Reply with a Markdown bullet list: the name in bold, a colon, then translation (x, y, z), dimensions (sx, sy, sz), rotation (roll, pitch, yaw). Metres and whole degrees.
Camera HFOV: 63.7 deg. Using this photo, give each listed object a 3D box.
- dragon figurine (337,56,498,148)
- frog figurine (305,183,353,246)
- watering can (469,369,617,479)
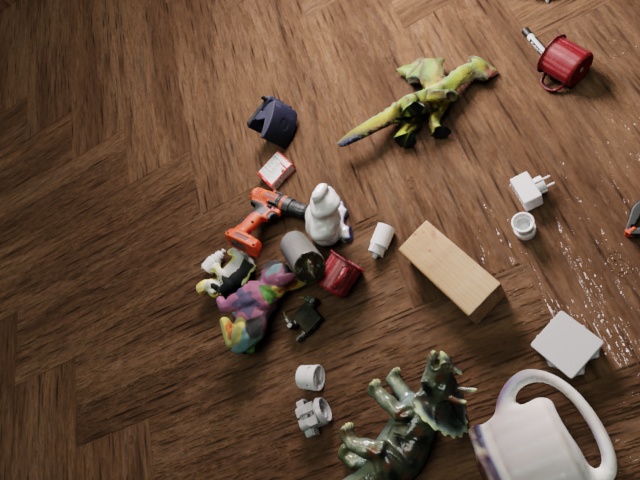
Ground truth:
- **dragon figurine**: translation (0.237, -0.366, 1.304), dimensions (0.409, 0.120, 0.249), rotation (-9, 48, 21)
- **frog figurine**: translation (0.004, -0.062, 1.233), dimensions (0.122, 0.157, 0.139), rotation (-2, 69, 28)
- **watering can**: translation (0.393, 0.400, 0.865), dimensions (0.223, 0.102, 0.355), rotation (-29, 58, 15)
